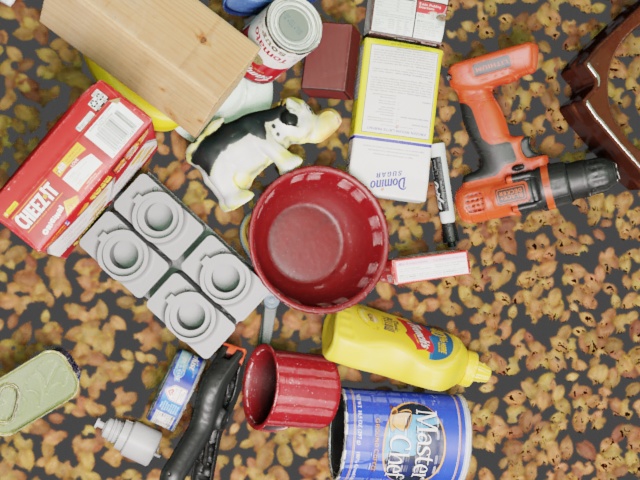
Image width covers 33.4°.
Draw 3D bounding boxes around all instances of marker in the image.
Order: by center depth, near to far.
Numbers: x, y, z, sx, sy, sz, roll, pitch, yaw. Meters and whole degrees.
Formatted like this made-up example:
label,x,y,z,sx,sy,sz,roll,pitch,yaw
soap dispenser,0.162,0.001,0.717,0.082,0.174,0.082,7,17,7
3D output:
label,x,y,z,sx,sy,sz,roll,pitch,yaw
marker,0.144,-0.052,1.233,0.020,0.020,0.121,-9,90,-8

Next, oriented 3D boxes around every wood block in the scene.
label,x,y,z,sx,sy,sz,roll,pitch,yaw
wood block,-0.179,-0.216,1.120,0.206,0.090,0.090,37,61,-5

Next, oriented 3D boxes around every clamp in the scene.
label,x,y,z,sx,sy,sz,roll,pitch,yaw
clamp,-0.119,0.200,1.161,0.039,0.120,0.171,21,72,11

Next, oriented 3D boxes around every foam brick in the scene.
label,x,y,z,sx,sy,sz,roll,pitch,yaw
foam brick,0.012,-0.200,1.193,0.051,0.053,0.078,7,87,13

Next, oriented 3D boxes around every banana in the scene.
label,x,y,z,sx,sy,sz,roll,pitch,yaw
banana,-0.215,-0.187,1.175,0.069,0.037,0.198,-42,92,-16

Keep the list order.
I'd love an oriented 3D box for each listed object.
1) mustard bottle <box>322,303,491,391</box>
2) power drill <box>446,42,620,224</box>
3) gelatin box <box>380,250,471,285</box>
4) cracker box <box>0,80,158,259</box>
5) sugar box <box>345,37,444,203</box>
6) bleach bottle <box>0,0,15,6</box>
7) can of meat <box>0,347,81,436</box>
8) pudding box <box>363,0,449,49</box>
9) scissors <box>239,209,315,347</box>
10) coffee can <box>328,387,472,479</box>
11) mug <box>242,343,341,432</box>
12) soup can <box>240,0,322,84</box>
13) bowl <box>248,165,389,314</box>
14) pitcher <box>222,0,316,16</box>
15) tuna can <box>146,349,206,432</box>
label,x,y,z,sx,sy,sz,roll,pitch,yaw
mustard bottle,0.099,0.124,1.186,0.191,0.096,0.058,18,111,-8
power drill,0.228,-0.122,1.202,0.184,0.057,0.187,-13,87,15
gelatin box,0.116,0.031,1.201,0.089,0.073,0.030,-8,91,-9
cracker box,-0.243,-0.066,1.080,0.072,0.214,0.164,40,84,-4
sugar box,0.082,-0.134,1.213,0.093,0.048,0.176,8,91,-7
bleach bottle,-0.275,-0.362,1.157,0.102,0.068,0.251,31,87,-6
can of meat,-0.305,0.157,1.133,0.102,0.084,0.057,-32,94,-8
pudding box,0.102,-0.280,1.221,0.090,0.039,0.113,8,86,-8
scissors,-0.070,0.052,1.203,0.096,0.016,0.202,25,86,-6
coffee can,0.086,0.218,1.179,0.140,0.103,0.103,5,88,-8
mug,-0.034,0.172,1.172,0.081,0.093,0.117,9,127,-26
soup can,-0.048,-0.217,1.158,0.068,0.102,0.068,5,78,-26
bowl,-0.008,0.001,1.172,0.162,0.055,0.162,2,85,-19
pitcher,-0.057,-0.376,1.164,0.145,0.149,0.243,-13,88,7
tuna can,-0.156,0.161,1.154,0.033,0.086,0.086,25,86,-6
